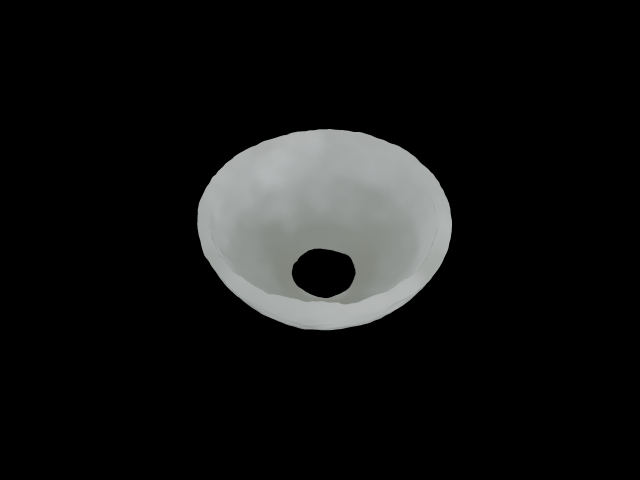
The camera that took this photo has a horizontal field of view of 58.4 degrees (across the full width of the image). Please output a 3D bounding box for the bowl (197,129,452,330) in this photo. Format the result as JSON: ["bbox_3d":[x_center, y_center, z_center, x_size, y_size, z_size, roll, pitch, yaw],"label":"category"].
[{"bbox_3d":[0.004,0.001,0.400,0.167,0.075,0.167,0,49,0],"label":"bowl"}]
